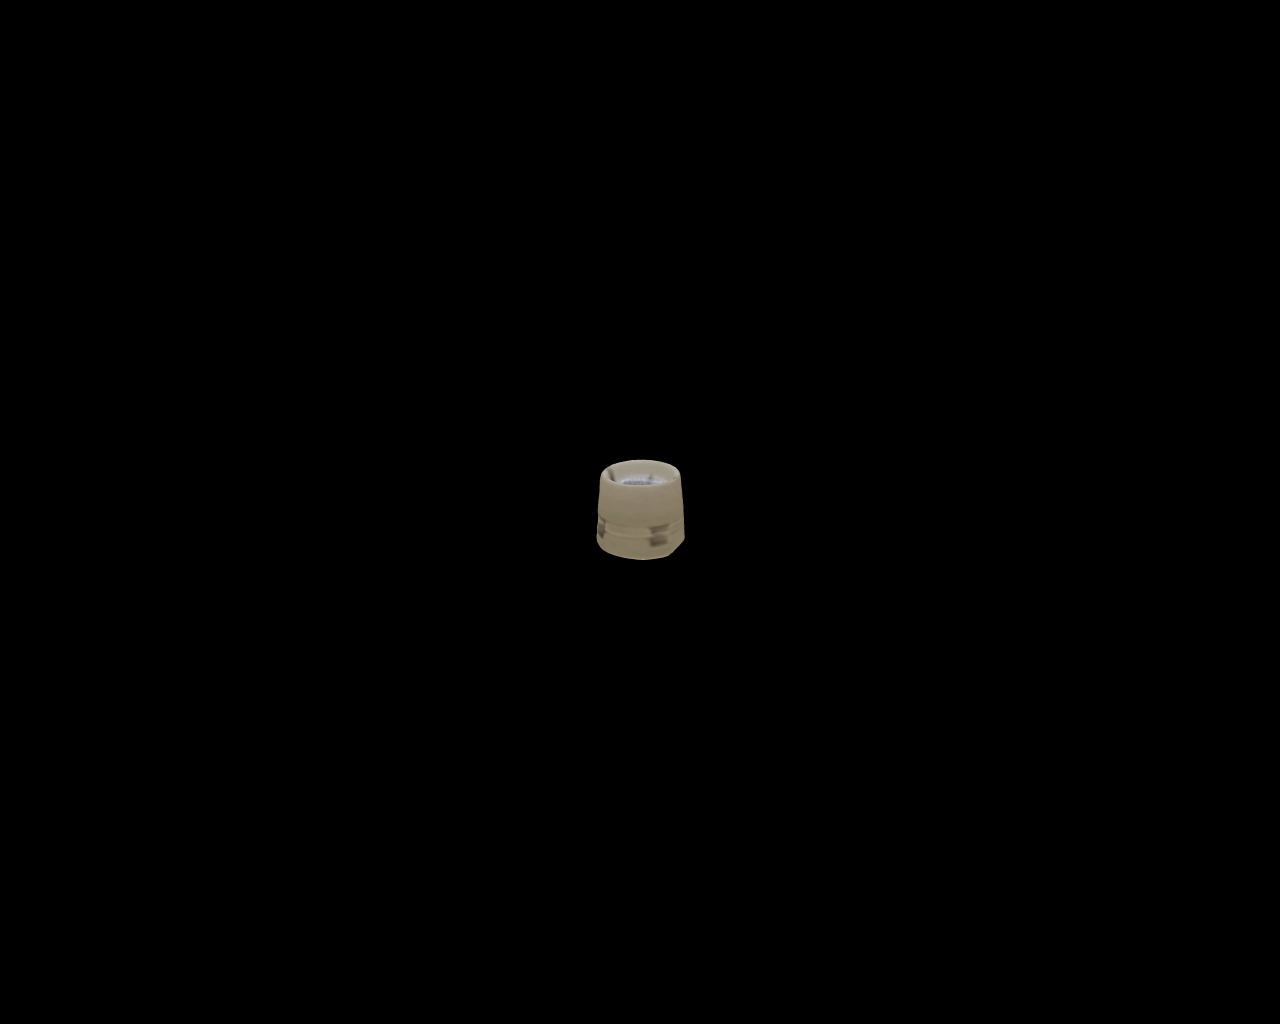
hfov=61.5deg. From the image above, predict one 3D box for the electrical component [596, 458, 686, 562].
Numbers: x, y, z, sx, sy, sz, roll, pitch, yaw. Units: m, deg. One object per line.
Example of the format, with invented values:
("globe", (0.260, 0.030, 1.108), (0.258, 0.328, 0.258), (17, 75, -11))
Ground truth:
("electrical component", (0.001, -0.003, 0.650), (0.055, 0.047, 0.055), (0, 22, 0))
